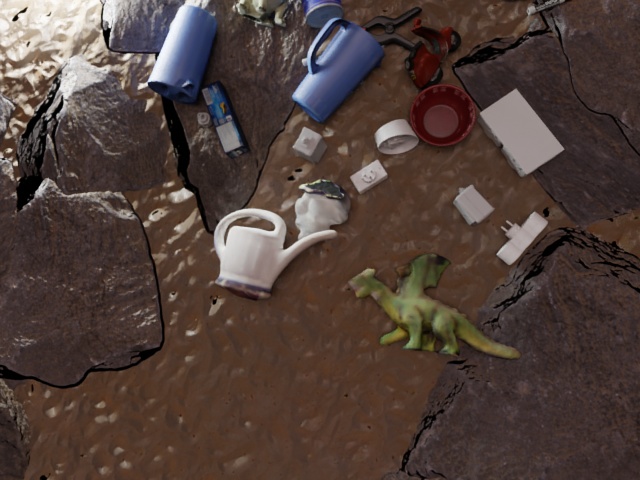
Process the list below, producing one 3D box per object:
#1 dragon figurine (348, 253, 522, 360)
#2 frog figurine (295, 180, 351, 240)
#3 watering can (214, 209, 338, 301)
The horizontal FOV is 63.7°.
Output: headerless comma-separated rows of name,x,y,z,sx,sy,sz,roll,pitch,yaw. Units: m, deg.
dragon figurine,0.267,0.148,1.223,0.410,0.120,0.246,5,75,0
frog figurine,0.004,-0.065,1.299,0.137,0.125,0.156,8,120,1
watering can,-0.132,0.040,1.268,0.348,0.103,0.225,10,83,29
